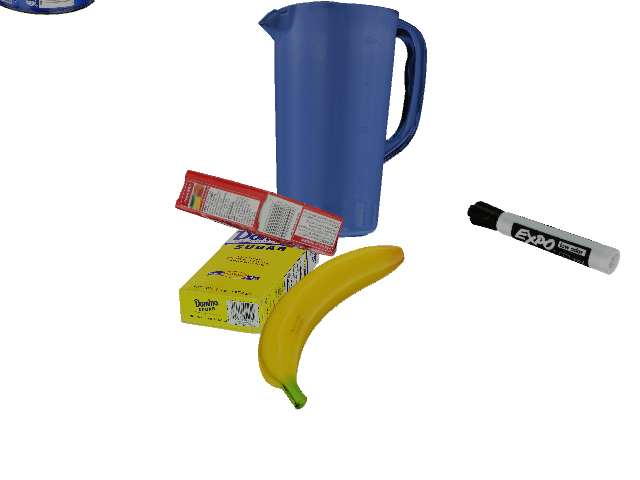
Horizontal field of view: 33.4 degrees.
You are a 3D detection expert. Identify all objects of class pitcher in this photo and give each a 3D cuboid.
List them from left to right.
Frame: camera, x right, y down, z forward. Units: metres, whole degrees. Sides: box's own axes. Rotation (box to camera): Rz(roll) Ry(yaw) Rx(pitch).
[{"bbox_3d":[0.022,-0.129,1.135,0.149,0.243,0.144,5,7,22],"label":"pitcher"}]

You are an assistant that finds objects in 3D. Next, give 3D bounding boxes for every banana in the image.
[{"bbox_3d":[0.000,0.060,0.898,0.070,0.197,0.037,29,-39,10],"label":"banana"}]

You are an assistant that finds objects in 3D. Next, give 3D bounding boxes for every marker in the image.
[{"bbox_3d":[0.160,-0.004,0.783,0.121,0.020,0.020,23,14,36],"label":"marker"}]

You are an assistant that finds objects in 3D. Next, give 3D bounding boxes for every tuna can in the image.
[{"bbox_3d":[-0.207,-0.200,0.792,0.086,0.034,0.086,6,36,-4],"label":"tuna can"}]

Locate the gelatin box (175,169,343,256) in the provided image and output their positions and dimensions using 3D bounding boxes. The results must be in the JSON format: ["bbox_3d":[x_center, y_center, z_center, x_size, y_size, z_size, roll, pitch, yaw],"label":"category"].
[{"bbox_3d":[-0.039,-0.017,0.707,0.073,0.030,0.089,17,0,36],"label":"gelatin box"}]

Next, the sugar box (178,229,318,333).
[{"bbox_3d":[-0.072,0.036,1.138,0.093,0.048,0.176,7,28,17],"label":"sugar box"}]
